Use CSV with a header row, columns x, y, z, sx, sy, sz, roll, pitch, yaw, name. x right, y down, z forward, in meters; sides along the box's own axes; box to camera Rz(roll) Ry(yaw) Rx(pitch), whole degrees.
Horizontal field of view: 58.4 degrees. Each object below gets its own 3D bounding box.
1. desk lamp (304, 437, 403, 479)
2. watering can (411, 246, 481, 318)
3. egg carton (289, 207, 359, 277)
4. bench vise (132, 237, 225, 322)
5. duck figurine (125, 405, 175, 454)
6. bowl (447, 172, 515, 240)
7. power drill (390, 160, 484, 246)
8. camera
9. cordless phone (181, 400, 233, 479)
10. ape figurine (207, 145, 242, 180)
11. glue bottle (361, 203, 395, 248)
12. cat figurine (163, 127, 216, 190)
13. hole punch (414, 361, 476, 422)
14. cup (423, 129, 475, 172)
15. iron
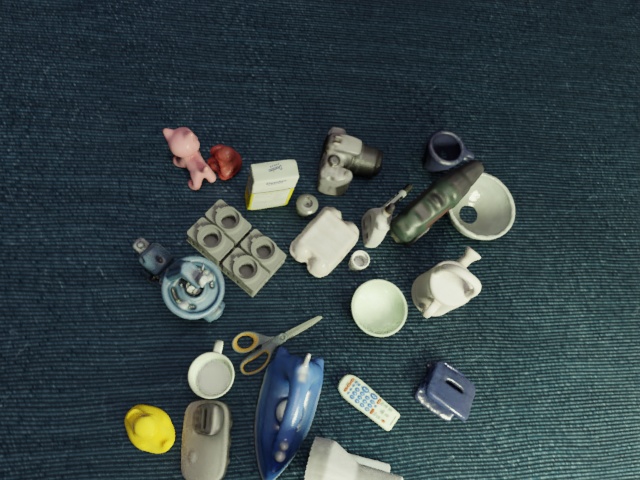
x,y,z,sx,sy,sz,roll,pitch,yaw,name
0.054,0.435,1.038,0.203,0.213,0.118,16,70,-7,desk lamp
0.273,0.088,1.204,0.101,0.194,0.173,19,70,-6,watering can
0.011,0.004,1.239,0.107,0.069,0.150,40,69,2,egg carton
-0.272,0.072,1.076,0.207,0.219,0.121,22,70,-5,bench vise
-0.315,0.348,1.053,0.104,0.086,0.078,42,69,3,duck figurine
0.363,-0.070,1.336,0.167,0.074,0.167,4,72,-11,bowl
0.233,-0.069,1.236,0.230,0.208,0.075,-39,84,-20,power drill
0.070,-0.177,1.292,0.137,0.100,0.143,12,71,-8,camera
-0.201,0.359,1.021,0.094,0.185,0.147,1,73,-11,cordless phone
-0.205,-0.175,1.236,0.076,0.092,0.078,0,73,-12,ape figurine
0.128,-0.042,1.224,0.037,0.173,0.078,1,73,-11,glue bottle
-0.274,-0.184,1.210,0.067,0.117,0.128,-35,83,-19,cat figurine
0.264,0.310,1.187,0.108,0.091,0.101,35,69,0,hole punch
0.295,-0.197,1.350,0.118,0.095,0.092,12,71,-8,cup
-0.060,0.334,1.083,0.119,0.141,0.258,16,70,-7,iron
